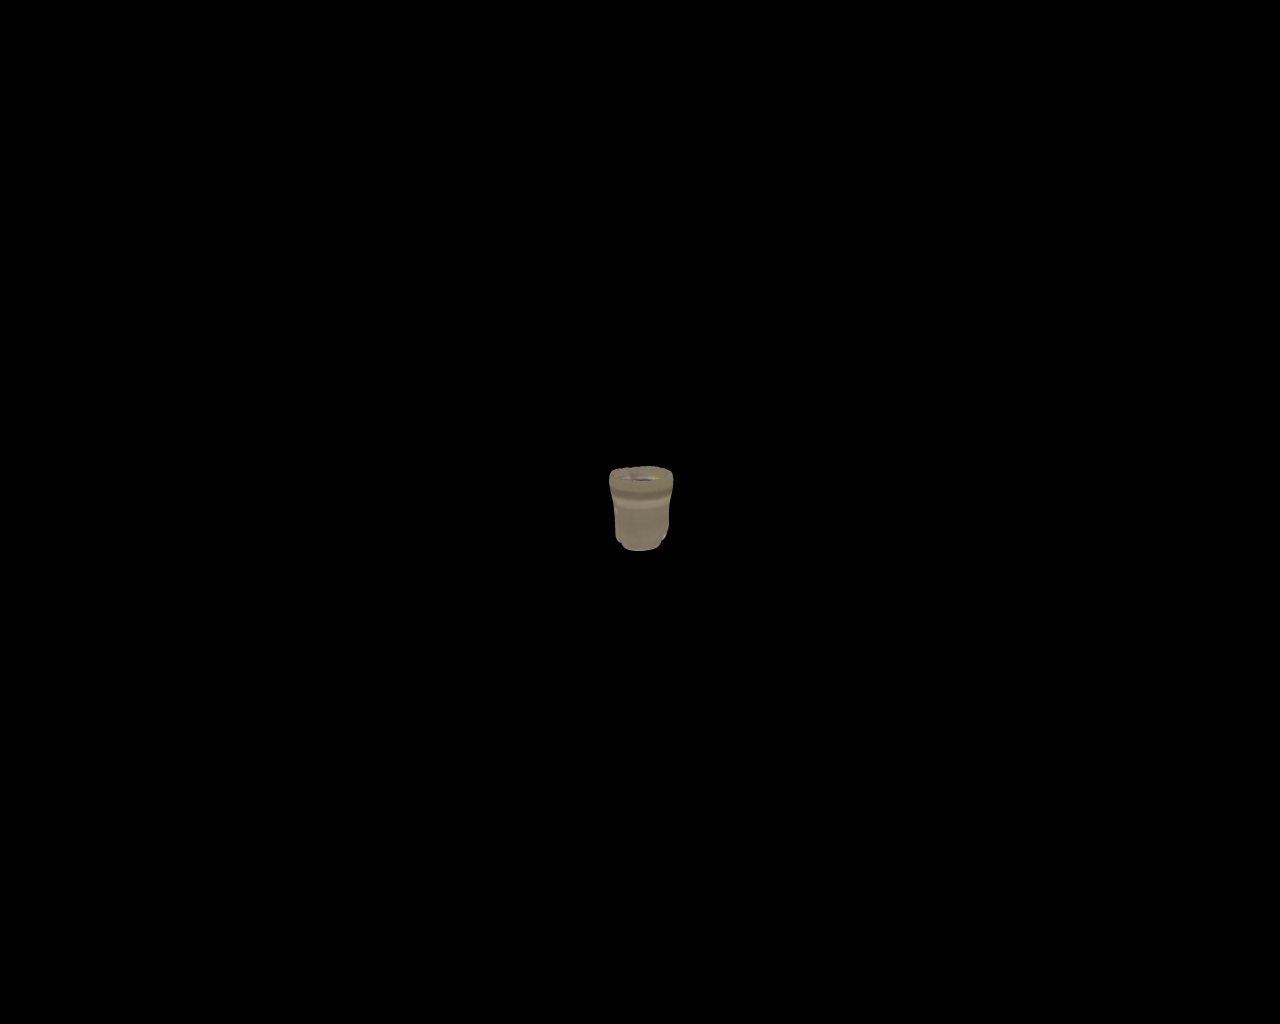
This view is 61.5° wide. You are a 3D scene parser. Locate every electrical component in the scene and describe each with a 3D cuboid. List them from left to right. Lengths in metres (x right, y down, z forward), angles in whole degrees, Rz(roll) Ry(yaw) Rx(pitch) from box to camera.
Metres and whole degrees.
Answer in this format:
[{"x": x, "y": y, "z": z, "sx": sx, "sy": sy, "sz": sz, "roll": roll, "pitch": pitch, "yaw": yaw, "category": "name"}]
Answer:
[{"x": 0.001, "y": -0.003, "z": 0.650, "sx": 0.040, "sy": 0.046, "sz": 0.040, "roll": 0, "pitch": 16, "yaw": 0, "category": "electrical component"}]
